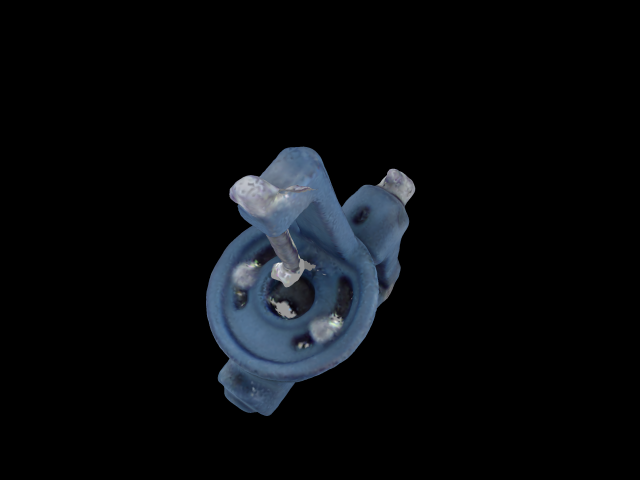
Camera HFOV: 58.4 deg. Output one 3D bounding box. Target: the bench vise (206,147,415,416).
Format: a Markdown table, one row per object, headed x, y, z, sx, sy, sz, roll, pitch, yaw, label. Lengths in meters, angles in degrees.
| x | y | z | sx | sy | sz | roll | pitch | yaw | label |
| --- | --- | --- | --- | --- | --- | --- | --- | --- | --- |
| -0.008 | -0.002 | 0.403 | 0.121 | 0.220 | 0.207 | 16 | 54 | 13 | bench vise |
